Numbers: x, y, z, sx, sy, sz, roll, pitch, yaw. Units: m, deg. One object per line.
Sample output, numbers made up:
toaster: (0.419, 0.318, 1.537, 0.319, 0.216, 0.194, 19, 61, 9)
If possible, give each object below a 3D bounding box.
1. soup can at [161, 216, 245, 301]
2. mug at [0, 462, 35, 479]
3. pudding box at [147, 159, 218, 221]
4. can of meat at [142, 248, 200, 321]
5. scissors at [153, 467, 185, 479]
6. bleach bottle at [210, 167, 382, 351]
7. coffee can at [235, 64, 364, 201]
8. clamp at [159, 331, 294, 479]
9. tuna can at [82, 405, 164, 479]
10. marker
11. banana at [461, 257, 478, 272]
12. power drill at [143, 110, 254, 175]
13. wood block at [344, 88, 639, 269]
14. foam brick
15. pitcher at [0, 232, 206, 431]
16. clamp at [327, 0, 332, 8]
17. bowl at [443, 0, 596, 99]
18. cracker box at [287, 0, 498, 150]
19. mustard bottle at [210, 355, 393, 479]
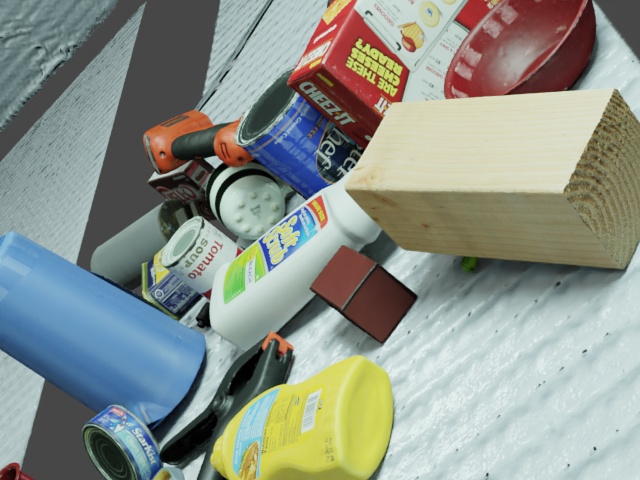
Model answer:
soup can: (-0.110, 0.030, 1.138, 0.069, 0.102, 0.068, -39, 27, 24)
mug: (-0.312, 0.294, 1.145, 0.117, 0.081, 0.093, -37, 27, 30)
pudding box: (-0.161, -0.066, 1.382, 0.114, 0.090, 0.039, -11, 45, 56)
can of meat: (-0.166, 0.036, 1.289, 0.084, 0.057, 0.102, -44, 25, 12)
scissors: (-0.166, 0.249, 1.002, 0.202, 0.016, 0.096, 4, 81, 62)
bleach bottle: (-0.007, 0.001, 1.009, 0.251, 0.068, 0.102, -43, 27, 32)
coffee can: (0.000, -0.093, 1.068, 0.103, 0.140, 0.103, -40, 26, 24)
clamp: (-0.080, 0.165, 0.972, 0.171, 0.039, 0.120, -53, 33, 6)
tuna can: (-0.194, 0.207, 1.048, 0.033, 0.086, 0.086, -35, 10, -38)
marker: (-0.109, 0.048, 1.214, 0.020, 0.020, 0.121, -15, 42, 54)
banana: (0.103, -0.036, 0.930, 0.069, 0.037, 0.198, -49, 23, 3)
power drill: (-0.098, -0.129, 1.234, 0.188, 0.057, 0.184, -6, 19, 42)
wood block: (0.131, -0.044, 0.780, 0.207, 0.090, 0.090, 4, 58, 49)
foam brick: (0.036, 0.045, 0.915, 0.051, 0.053, 0.078, -53, 23, -3)
pitcher: (-0.251, 0.092, 1.127, 0.145, 0.242, 0.149, -61, 19, -17)
clamp: (0.041, -0.160, 1.154, 0.036, 0.164, 0.210, 55, 130, 42)
bowl: (0.186, -0.163, 0.940, 0.162, 0.055, 0.162, -40, 26, 24)
cracker box: (0.085, -0.185, 1.021, 0.072, 0.164, 0.213, -18, 40, 56)
mustard bottle: (-0.027, 0.160, 0.854, 0.192, 0.058, 0.096, -26, 41, 44)
